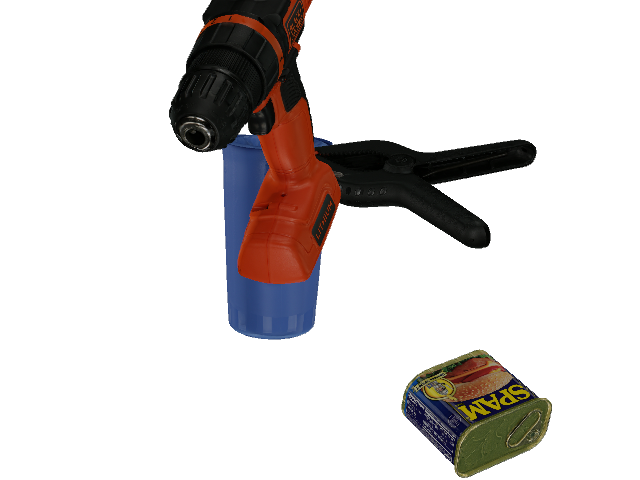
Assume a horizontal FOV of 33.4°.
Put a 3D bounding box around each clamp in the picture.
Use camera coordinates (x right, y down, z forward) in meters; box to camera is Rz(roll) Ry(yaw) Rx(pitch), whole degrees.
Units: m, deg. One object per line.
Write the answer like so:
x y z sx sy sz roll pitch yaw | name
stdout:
0.081 -0.059 0.944 0.210 0.036 0.164 14 35 28 | clamp

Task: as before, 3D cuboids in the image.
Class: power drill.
-0.034 -0.064 0.667 0.057 0.187 0.184 6 43 16 | power drill

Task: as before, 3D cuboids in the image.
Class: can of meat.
0.133 0.146 0.925 0.101 0.057 0.084 -16 37 -28 | can of meat

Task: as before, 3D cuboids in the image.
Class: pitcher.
-0.056 -0.005 1.293 0.145 0.243 0.148 12 16 37 | pitcher
